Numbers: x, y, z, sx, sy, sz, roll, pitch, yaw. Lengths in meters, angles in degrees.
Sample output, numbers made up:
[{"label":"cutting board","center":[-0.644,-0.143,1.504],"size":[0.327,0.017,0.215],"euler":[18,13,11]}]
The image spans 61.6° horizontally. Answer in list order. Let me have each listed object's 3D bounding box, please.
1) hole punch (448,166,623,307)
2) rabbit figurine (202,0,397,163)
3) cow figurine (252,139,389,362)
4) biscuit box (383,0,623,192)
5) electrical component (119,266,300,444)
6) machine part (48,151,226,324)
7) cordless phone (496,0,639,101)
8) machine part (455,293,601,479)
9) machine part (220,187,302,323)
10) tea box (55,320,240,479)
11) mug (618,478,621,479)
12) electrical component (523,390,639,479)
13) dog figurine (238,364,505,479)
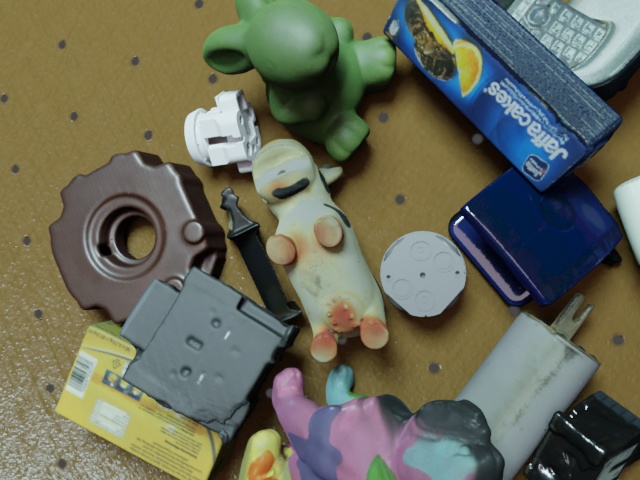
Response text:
[{"label":"hole punch","center":[0.187,-0.012,0.464],"size":[0.116,0.092,0.142],"euler":[-40,78,4]},{"label":"rabbit figurine","center":[-0.015,-0.162,0.463],"size":[0.159,0.170,0.121],"euler":[33,94,9]},{"label":"cow figurine","center":[-0.001,-0.001,0.493],"size":[0.085,0.127,0.194],"euler":[-23,99,10]},{"label":"biscuit box","center":[0.145,-0.137,0.444],"size":[0.063,0.059,0.203],"euler":[-32,75,-31]},{"label":"electrical component","center":[-0.102,0.092,0.470],"size":[0.134,0.058,0.115],"euler":[28,79,7]},{"label":"machine part","center":[-0.189,-0.003,0.551],"size":[0.179,0.056,0.179],"euler":[0,89,12]},{"label":"cordless phone","center":[0.212,-0.216,0.468],"size":[0.184,0.088,0.146],"euler":[39,96,14]},{"label":"machine part","center":[0.160,0.150,0.470],"size":[0.079,0.079,0.243],"euler":[35,95,10]},{"label":"machine part","center":[-0.063,0.017,0.522],"size":[0.039,0.084,0.138],"euler":[-25,93,-16]},{"label":"tea box","center":[-0.159,0.156,0.534],"size":[0.170,0.068,0.098],"euler":[25,93,9]},{"label":"mug","center":[0.240,0.245,0.436],"size":[0.110,0.107,0.081],"euler":[35,94,8]},{"label":"electrical component","center":[0.234,0.170,0.451],"size":[0.048,0.119,0.074],"euler":[40,128,43]},{"label":"dog figurine","center":[0.044,0.195,0.424],"size":[0.219,0.108,0.191],"euler":[22,92,46]}]
